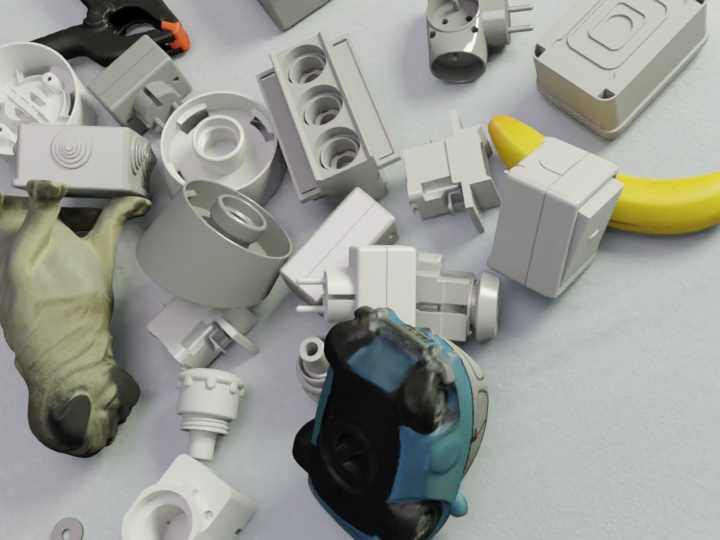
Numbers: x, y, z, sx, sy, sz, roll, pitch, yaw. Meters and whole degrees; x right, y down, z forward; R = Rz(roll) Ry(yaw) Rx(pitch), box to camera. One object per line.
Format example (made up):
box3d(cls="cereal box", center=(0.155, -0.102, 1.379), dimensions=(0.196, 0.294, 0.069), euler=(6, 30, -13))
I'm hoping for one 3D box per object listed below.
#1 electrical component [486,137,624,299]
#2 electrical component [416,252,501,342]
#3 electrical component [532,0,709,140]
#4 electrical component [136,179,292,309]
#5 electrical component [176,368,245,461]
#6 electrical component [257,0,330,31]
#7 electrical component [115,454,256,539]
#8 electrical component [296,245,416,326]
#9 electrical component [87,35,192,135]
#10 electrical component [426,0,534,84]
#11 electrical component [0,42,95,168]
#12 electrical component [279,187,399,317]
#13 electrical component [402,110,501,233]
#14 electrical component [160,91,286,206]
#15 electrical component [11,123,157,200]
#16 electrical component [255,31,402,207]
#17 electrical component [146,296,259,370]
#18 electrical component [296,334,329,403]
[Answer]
box3d(cls="electrical component", center=(0.130, -0.028, 0.715), dimensions=(0.061, 0.096, 0.062), euler=(28, 44, 25))
box3d(cls="electrical component", center=(0.066, 0.023, 0.731), dimensions=(0.055, 0.048, 0.066), euler=(5, 103, 10))
box3d(cls="electrical component", center=(0.188, -0.160, 0.774), dimensions=(0.113, 0.057, 0.078), euler=(-46, 62, -7))
box3d(cls="electrical component", center=(-0.101, -0.018, 0.767), dimensions=(0.099, 0.099, 0.064), euler=(48, 113, 28))
box3d(cls="electrical component", center=(-0.108, 0.102, 0.753), dimensions=(0.048, 0.048, 0.062), euler=(2, 74, 17))
box3d(cls="electrical component", center=(-0.055, -0.275, 0.899), dimensions=(0.109, 0.056, 0.108), euler=(-34, 61, 0))
box3d(cls="electrical component", center=(-0.121, 0.175, 0.716), dimensions=(0.050, 0.055, 0.089), euler=(31, 78, 26))
box3d(cls="electrical component", center=(-0.004, 0.017, 0.715), dimensions=(0.077, 0.047, 0.065), euler=(0, 93, -8))
box3d(cls="electrical component", center=(-0.169, -0.139, 0.877), dimensions=(0.066, 0.047, 0.077), euler=(-43, 62, -5))
box3d(cls="electrical component", center=(0.093, -0.189, 0.823), dimensions=(0.079, 0.044, 0.077), euler=(-3, 66, 15))
box3d(cls="electrical component", center=(-0.275, -0.133, 0.897), dimensions=(0.099, 0.064, 0.099), euler=(-6, 65, 14))
box3d(cls="electrical component", center=(0.000, 0.000, 0.765), dimensions=(0.076, 0.047, 0.083), euler=(40, 82, 14))
box3d(cls="electrical component", center=(0.065, -0.068, 0.779), dimensions=(0.064, 0.042, 0.081), euler=(-14, 63, 14))
box3d(cls="electrical component", center=(-0.108, -0.088, 0.841), dimensions=(0.099, 0.064, 0.099), euler=(-1, 67, 2))
box3d(cls="electrical component", center=(-0.210, -0.082, 0.824), dimensions=(0.100, 0.100, 0.048), euler=(2, 89, 1))
box3d(cls="electrical component", center=(-0.022, -0.109, 0.811), dimensions=(0.079, 0.063, 0.121), euler=(-24, 62, 6))
box3d(cls="electrical component", center=(-0.117, 0.038, 0.785), dimensions=(0.063, 0.042, 0.081), euler=(-47, 62, -3))
box3d(cls="electrical component", center=(-0.024, 0.064, 0.733), dimensions=(0.048, 0.062, 0.048), euler=(-7, 65, 14))
